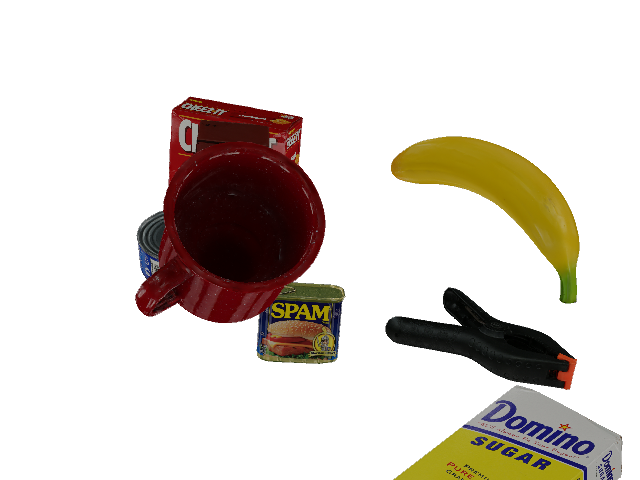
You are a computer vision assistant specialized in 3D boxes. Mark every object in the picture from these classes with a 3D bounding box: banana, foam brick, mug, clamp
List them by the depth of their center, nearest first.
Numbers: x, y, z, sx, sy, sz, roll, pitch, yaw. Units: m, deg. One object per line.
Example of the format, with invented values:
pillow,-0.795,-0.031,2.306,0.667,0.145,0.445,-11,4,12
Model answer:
mug,-0.060,0.007,0.632,0.117,0.093,0.082,-40,-7,-26
banana,0.119,-0.035,0.760,0.037,0.070,0.198,10,23,-42
clamp,0.159,0.089,0.993,0.172,0.039,0.120,20,31,22
foam brick,-0.095,-0.094,1.150,0.078,0.051,0.053,5,30,-4

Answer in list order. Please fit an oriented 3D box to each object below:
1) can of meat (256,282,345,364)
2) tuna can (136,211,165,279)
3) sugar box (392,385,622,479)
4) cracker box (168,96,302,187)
can of meat,-0.025,0.098,1.265,0.102,0.084,0.057,4,14,-4
tuna can,-0.109,0.007,0.890,0.086,0.034,0.086,1,33,-1
sugar box,0.112,0.170,0.715,0.176,0.048,0.093,-33,39,-30
cracker box,-0.118,-0.070,1.430,0.164,0.214,0.072,12,26,13
